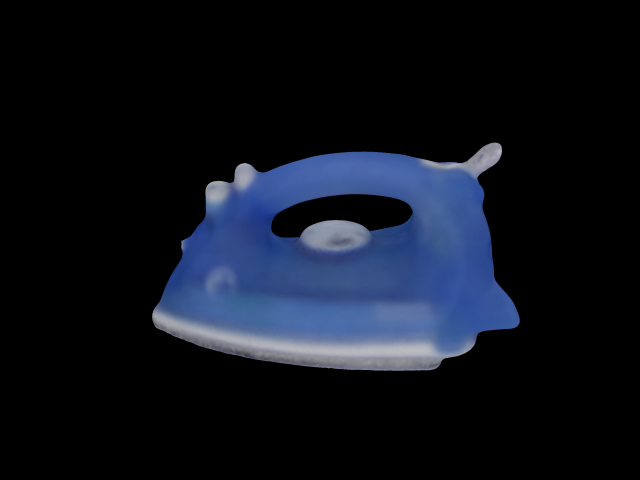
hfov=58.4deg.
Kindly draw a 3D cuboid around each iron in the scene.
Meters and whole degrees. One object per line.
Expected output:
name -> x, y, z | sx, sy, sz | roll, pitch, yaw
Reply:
iron -> 0.004, 0.001, 0.400 | 0.258, 0.141, 0.118 | 0, 24, 0
